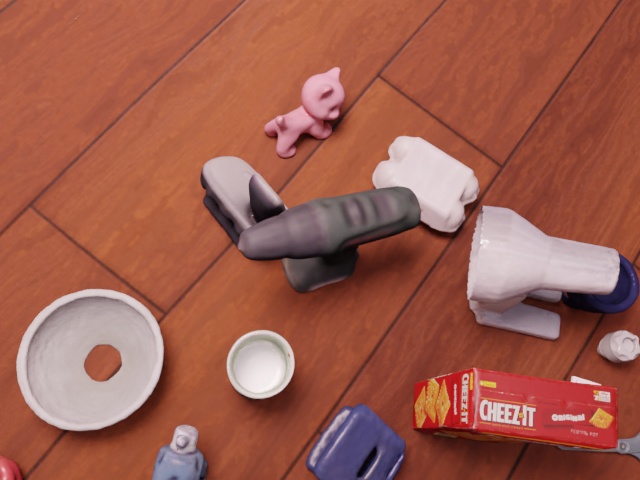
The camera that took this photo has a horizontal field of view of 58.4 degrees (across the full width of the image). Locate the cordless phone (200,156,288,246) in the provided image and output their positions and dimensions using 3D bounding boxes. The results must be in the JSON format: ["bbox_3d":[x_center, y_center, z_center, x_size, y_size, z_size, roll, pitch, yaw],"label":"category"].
[{"bbox_3d":[-0.091,-0.066,0.743,0.094,0.185,0.147,-41,83,-17],"label":"cordless phone"}]

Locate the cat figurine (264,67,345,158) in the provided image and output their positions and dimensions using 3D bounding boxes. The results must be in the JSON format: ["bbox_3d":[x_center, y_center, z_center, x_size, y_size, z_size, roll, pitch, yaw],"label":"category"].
[{"bbox_3d":[-0.015,-0.191,0.829,0.128,0.117,0.067,-33,80,-16],"label":"cat figurine"}]

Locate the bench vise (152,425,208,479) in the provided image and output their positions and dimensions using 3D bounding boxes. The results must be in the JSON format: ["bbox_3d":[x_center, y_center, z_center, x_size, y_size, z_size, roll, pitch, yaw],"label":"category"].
[{"bbox_3d":[-0.178,0.307,0.597,0.121,0.219,0.207,-5,74,-10],"label":"bench vise"}]

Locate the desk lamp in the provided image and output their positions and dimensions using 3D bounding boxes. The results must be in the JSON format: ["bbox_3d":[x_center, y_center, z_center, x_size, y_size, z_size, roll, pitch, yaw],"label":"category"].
[{"bbox_3d":[0.268,0.045,0.749,0.203,0.213,0.118,13,71,-4],"label":"desk lamp"}]

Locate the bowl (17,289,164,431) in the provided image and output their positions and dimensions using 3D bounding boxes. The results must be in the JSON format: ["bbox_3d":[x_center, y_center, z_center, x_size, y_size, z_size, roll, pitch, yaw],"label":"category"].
[{"bbox_3d":[-0.274,0.148,0.708,0.167,0.074,0.167,3,73,-8],"label":"bowl"}]

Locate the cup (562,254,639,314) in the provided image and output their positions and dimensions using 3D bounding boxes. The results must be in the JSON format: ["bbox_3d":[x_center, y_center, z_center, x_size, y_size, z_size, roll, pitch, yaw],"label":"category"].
[{"bbox_3d":[0.379,0.060,0.824,0.117,0.095,0.092,36,71,3],"label":"cup"}]

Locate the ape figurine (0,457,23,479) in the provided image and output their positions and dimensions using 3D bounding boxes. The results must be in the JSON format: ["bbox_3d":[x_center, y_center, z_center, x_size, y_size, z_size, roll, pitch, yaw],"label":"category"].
[{"bbox_3d":[-0.380,0.286,0.640,0.078,0.092,0.076,-23,78,-14],"label":"ape figurine"}]

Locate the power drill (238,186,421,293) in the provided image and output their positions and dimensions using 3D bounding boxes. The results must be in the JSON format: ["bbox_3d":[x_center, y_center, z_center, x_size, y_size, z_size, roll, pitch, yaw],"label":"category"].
[{"bbox_3d":[0.007,0.003,0.725,0.230,0.208,0.075,-19,76,-14],"label":"power drill"}]

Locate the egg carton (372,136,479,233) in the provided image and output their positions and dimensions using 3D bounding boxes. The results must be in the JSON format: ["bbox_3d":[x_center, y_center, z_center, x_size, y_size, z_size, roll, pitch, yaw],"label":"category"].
[{"bbox_3d":[0.156,-0.082,0.848,0.150,0.069,0.107,31,71,2],"label":"egg carton"}]

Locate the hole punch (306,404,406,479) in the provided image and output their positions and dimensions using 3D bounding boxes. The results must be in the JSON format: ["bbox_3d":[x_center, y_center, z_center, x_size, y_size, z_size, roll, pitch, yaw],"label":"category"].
[{"bbox_3d":[0.051,0.268,0.712,0.101,0.091,0.109,37,71,4],"label":"hole punch"}]
